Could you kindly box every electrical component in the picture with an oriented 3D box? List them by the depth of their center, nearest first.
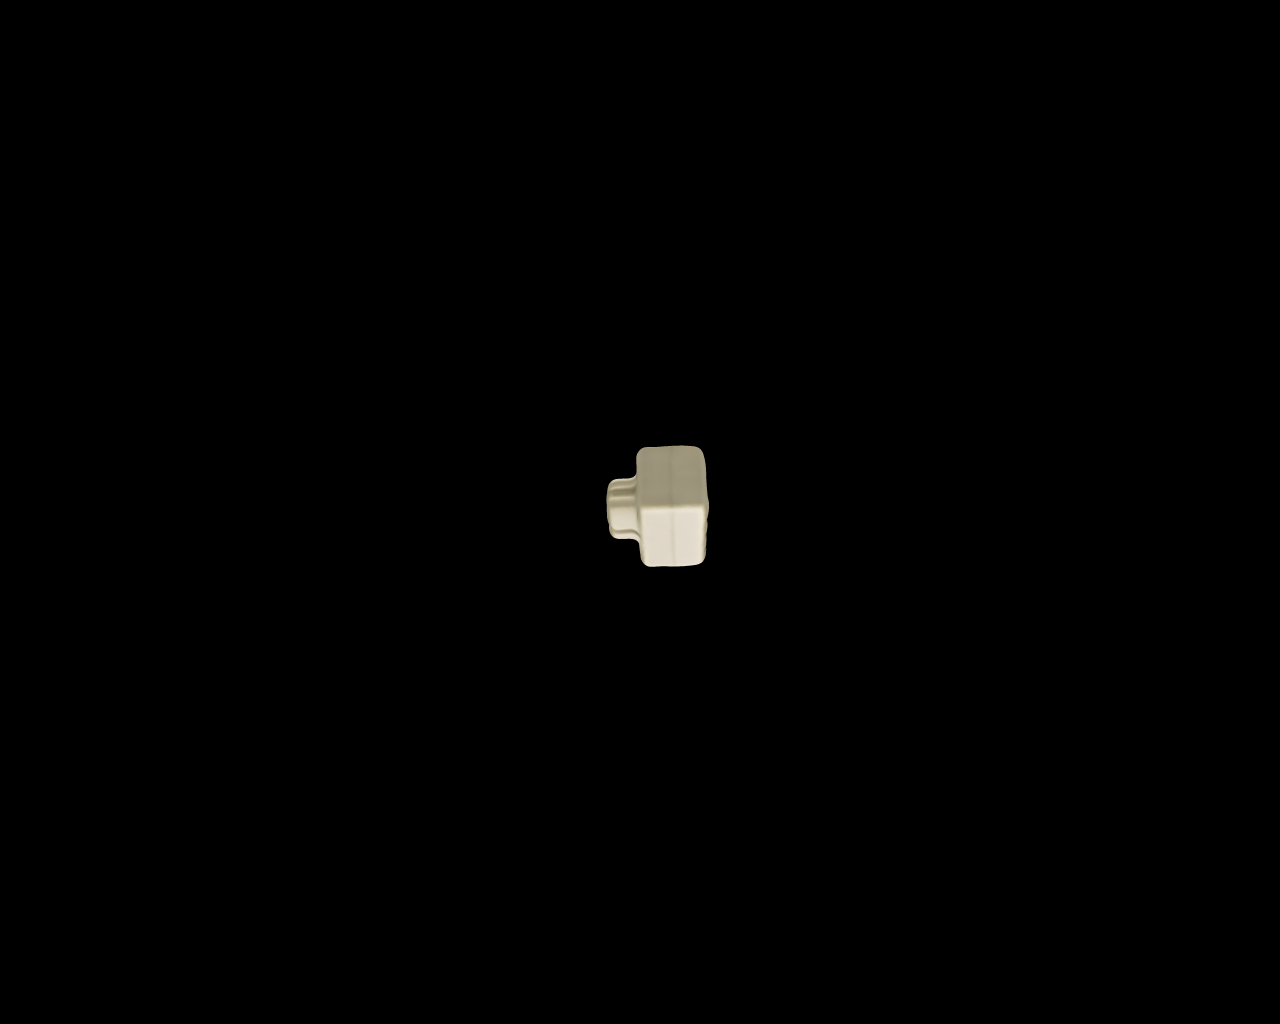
[{"bbox_3d":[0.001,-0.003,0.650,0.077,0.047,0.065,-1,-34,2],"label":"electrical component"}]
